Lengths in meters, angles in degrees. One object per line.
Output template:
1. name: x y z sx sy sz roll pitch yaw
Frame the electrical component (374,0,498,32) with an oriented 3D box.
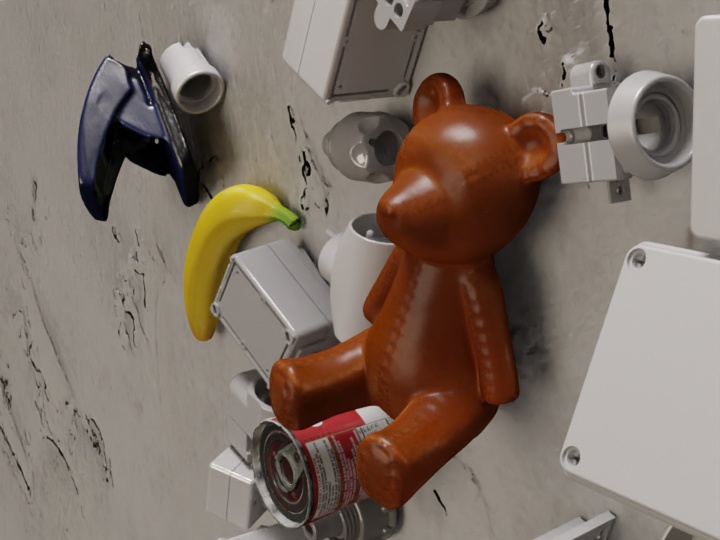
1. electrical component: 0.042 -0.155 0.564 0.048 0.055 0.066 57 141 29

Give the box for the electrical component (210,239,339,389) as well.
1. electrical component: -0.050 0.034 0.761 0.096 0.061 0.061 50 137 23

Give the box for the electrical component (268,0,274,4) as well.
1. electrical component: -0.050 -0.212 0.654 0.062 0.096 0.061 27 127 15

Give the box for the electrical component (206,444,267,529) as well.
1. electrical component: -0.068 0.164 0.824 0.077 0.066 0.047 19 119 20

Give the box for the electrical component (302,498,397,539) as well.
1. electrical component: -0.009 0.168 0.734 0.048 0.062 0.048 23 118 51

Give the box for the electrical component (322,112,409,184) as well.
1. electrical component: 0.000 -0.076 0.662 0.062 0.043 0.043 14 111 55

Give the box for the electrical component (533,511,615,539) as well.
1. electrical component: 0.087 0.181 0.544 0.063 0.121 0.078 39 131 40

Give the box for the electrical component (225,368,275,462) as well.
1. electrical component: -0.057 0.113 0.794 0.095 0.054 0.059 38 129 44

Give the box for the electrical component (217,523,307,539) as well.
1. electrical component: -0.071 0.245 0.818 0.048 0.100 0.099 -38 68 40

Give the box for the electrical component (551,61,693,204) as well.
1. electrical component: 0.121 -0.064 0.488 0.055 0.048 0.066 4 103 63

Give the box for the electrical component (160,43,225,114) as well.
1. electrical component: -0.132 -0.150 0.837 0.046 0.040 0.040 57 141 37

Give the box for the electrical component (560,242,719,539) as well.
1. electrical component: 0.150 0.053 0.439 0.109 0.056 0.108 17 88 53

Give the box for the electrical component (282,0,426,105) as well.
1. electrical component: -0.001 -0.153 0.623 0.061 0.062 0.096 49 137 36

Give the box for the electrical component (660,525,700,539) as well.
1. electrical component: 0.180 0.143 0.470 0.099 0.064 0.099 -5 83 50

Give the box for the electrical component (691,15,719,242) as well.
1. electrical component: 0.177 -0.053 0.406 0.100 0.048 0.099 16 113 53

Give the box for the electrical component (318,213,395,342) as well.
1. electrical component: 0.000 0.000 0.685 0.079 0.044 0.077 38 130 44
